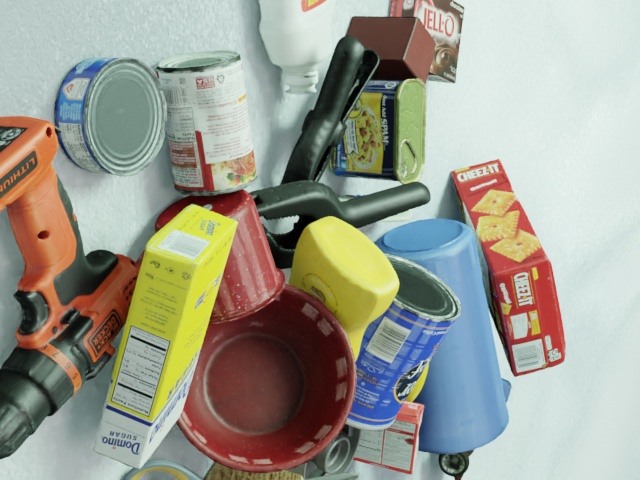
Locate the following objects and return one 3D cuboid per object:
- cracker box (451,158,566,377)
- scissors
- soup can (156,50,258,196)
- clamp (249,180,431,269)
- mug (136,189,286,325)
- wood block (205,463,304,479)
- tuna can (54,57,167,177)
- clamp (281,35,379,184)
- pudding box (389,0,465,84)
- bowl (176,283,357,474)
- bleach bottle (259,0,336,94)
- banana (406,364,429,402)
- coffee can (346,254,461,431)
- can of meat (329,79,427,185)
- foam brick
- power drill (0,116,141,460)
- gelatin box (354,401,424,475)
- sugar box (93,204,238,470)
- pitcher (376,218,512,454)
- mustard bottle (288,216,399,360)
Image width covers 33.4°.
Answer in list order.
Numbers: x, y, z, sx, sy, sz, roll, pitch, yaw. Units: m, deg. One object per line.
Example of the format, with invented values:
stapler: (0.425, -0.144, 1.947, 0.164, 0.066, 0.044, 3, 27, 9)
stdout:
cracker box: (0.224, 0.028, 1.267, 0.213, 0.072, 0.164, -100, 173, -54)
scissors: (-0.073, 0.199, 0.874, 0.201, 0.016, 0.096, -25, 103, -12)
soup can: (-0.089, -0.093, 0.842, 0.068, 0.069, 0.102, -33, 123, -51)
clamp: (-0.007, 0.001, 0.991, 0.209, 0.036, 0.165, 7, 125, -45)
mug: (-0.093, 0.014, 0.852, 0.117, 0.093, 0.081, -23, 115, -13)
wood block: (-0.041, 0.300, 0.978, 0.090, 0.091, 0.206, -56, 140, -35)
tuna can: (-0.151, -0.090, 0.775, 0.086, 0.034, 0.086, -18, 111, -56)
clamp: (0.009, -0.110, 0.988, 0.172, 0.039, 0.120, -64, 166, 18)
pudding box: (0.115, -0.227, 1.169, 0.113, 0.039, 0.090, 9, 88, -58)
bowl: (-0.052, 0.118, 0.905, 0.055, 0.162, 0.162, 118, -9, -71)
bleach bottle: (-0.016, -0.255, 0.933, 0.102, 0.068, 0.251, -28, 122, -53)
banana: (0.077, 0.098, 1.105, 0.037, 0.069, 0.198, -76, 163, -70)
coffee can: (0.059, 0.099, 1.034, 0.102, 0.103, 0.140, -14, 137, -56)
can of meat: (0.055, -0.109, 1.054, 0.057, 0.084, 0.102, -18, 111, -56)
foam brick: (0.068, -0.189, 1.065, 0.053, 0.078, 0.051, 42, 62, -53)
power drill: (-0.199, 0.028, 0.703, 0.184, 0.057, 0.187, -57, 143, -41)
gelatin box: (0.069, 0.203, 1.129, 0.030, 0.073, 0.089, -66, 163, -48)
sugar box: (-0.113, 0.071, 0.784, 0.093, 0.048, 0.176, -54, 162, -65)
pitcher: (0.122, 0.108, 1.182, 0.149, 0.145, 0.243, -49, 133, -59)
mustard bottle: (-0.003, 0.076, 0.967, 0.058, 0.096, 0.192, -26, 152, -43)
